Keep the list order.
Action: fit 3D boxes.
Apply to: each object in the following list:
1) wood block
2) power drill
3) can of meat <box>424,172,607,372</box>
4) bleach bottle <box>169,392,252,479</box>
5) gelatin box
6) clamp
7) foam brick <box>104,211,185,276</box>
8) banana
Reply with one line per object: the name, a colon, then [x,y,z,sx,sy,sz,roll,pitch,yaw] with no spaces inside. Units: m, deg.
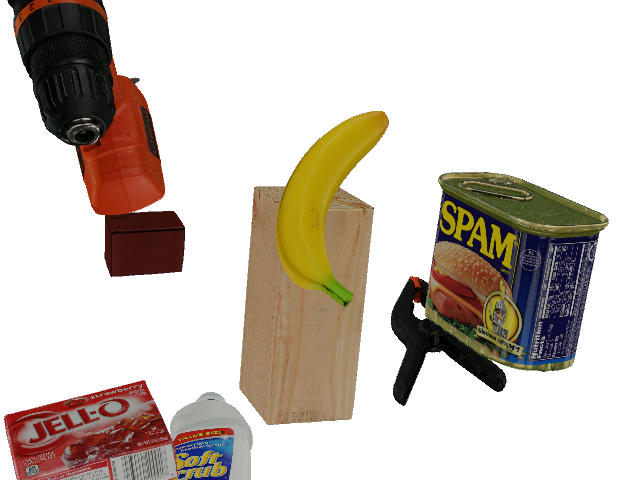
wood block: [-0.015,0.059,1.008,0.090,0.206,0.091,0,15,-21]
power drill: [-0.144,-0.096,0.669,0.057,0.184,0.187,-13,-31,-5]
can of meat: [0.104,0.015,0.592,0.057,0.084,0.102,-3,20,-28]
bleach bottle: [-0.110,0.206,0.902,0.102,0.068,0.251,-2,23,0]
gelatin box: [-0.136,0.120,0.629,0.089,0.030,0.073,-12,26,-18]
clamp: [0.132,0.108,1.161,0.120,0.171,0.039,3,-45,-6]
foam brick: [-0.186,0.002,1.124,0.078,0.051,0.053,-3,23,-18]
banana: [0.005,-0.032,0.832,0.069,0.197,0.037,16,-36,-4]
